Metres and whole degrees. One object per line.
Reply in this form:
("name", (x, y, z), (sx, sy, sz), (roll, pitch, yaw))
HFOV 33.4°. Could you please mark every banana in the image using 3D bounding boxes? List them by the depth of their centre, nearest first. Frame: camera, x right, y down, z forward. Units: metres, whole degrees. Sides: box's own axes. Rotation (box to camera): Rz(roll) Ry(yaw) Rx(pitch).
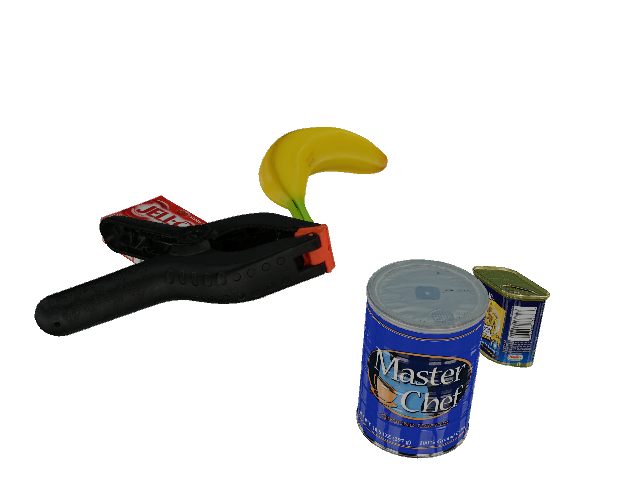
("banana", (-0.002, -0.059, 0.848), (0.037, 0.069, 0.197), (-34, 3, 29))

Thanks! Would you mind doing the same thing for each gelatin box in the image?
("gelatin box", (-0.150, -0.005, 0.996), (0.089, 0.030, 0.073), (30, 38, 35))

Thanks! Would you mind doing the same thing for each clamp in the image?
("clamp", (-0.080, 0.017, 0.626), (0.172, 0.039, 0.120), (-4, 34, 23))

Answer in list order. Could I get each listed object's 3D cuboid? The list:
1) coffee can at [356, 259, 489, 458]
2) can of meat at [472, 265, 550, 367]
("coffee can", (0.086, 0.102, 0.927), (0.103, 0.140, 0.103), (2, 31, -2))
("can of meat", (0.202, 0.083, 1.177), (0.057, 0.084, 0.102), (3, 15, -20))
